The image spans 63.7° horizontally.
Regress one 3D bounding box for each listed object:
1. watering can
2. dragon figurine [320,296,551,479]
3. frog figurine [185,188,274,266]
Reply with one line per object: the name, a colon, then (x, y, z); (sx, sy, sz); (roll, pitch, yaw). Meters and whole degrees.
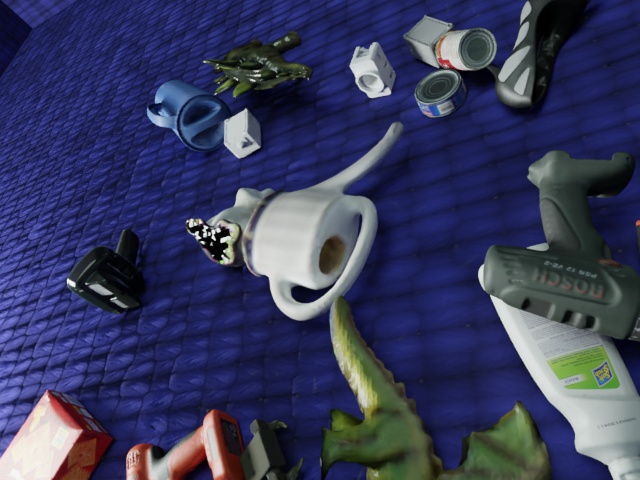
watering can: (0.003, -0.042, 0.826); (0.225, 0.102, 0.353); (7, 65, 38)
dragon figurine: (0.119, 0.233, 0.566); (0.242, 0.119, 0.420); (-6, 55, 11)
frog figurine: (-0.143, -0.027, 0.943); (0.136, 0.122, 0.162); (-16, 14, 36)
